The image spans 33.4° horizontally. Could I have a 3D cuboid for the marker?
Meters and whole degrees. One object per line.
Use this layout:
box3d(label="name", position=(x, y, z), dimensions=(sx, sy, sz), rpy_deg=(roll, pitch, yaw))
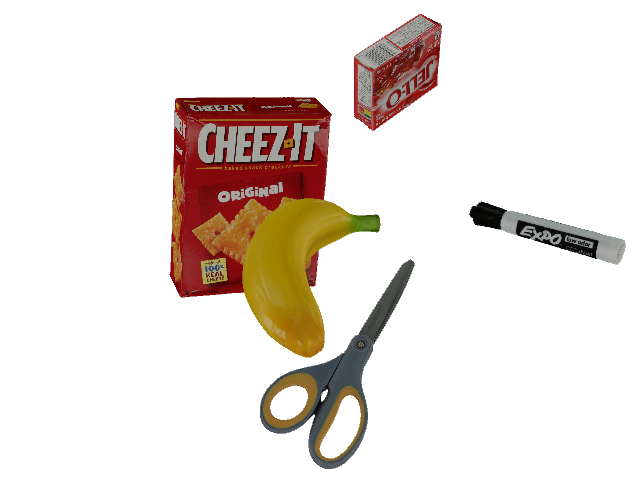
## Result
box3d(label="marker", position=(0.168, -0.007, 0.802), dimensions=(0.121, 0.020, 0.020), rpy_deg=(18, 9, 31))

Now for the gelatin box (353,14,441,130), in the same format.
box3d(label="gelatin box", position=(0.070, -0.153, 0.968), dimensions=(0.089, 0.073, 0.030), rpy_deg=(-36, 58, -25))

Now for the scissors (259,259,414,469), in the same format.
box3d(label="scissors", position=(0.013, 0.091, 0.880), dimensions=(0.096, 0.201, 0.016), rpy_deg=(10, -34, 9))

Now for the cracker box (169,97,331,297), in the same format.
box3d(label="cracker box", position=(-0.080, -0.048, 1.191), dimensions=(0.164, 0.214, 0.072), rpy_deg=(-3, 24, -19))

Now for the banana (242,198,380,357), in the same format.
box3d(label="banana", position=(-0.012, 0.012, 0.648), dimensions=(0.070, 0.037, 0.197), rpy_deg=(4, 24, 12))
